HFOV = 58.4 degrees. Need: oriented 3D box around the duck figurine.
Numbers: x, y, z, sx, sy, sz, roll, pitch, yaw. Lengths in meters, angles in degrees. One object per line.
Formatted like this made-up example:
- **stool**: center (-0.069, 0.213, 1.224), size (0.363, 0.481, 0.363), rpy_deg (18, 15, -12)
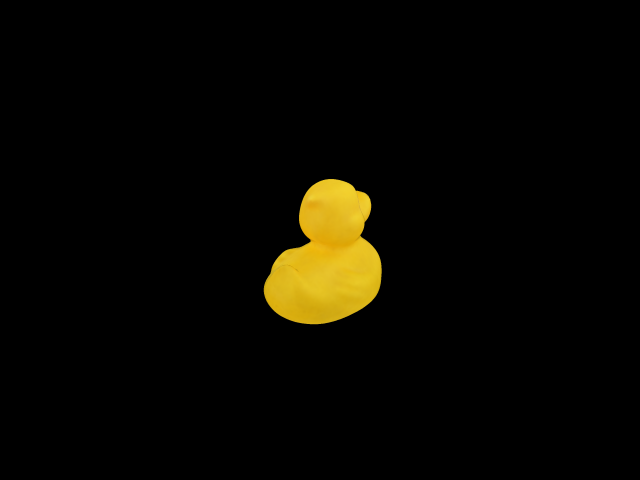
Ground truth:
- **duck figurine**: center (0.004, 0.001, 0.400), size (0.077, 0.086, 0.105), rpy_deg (20, 34, 31)
